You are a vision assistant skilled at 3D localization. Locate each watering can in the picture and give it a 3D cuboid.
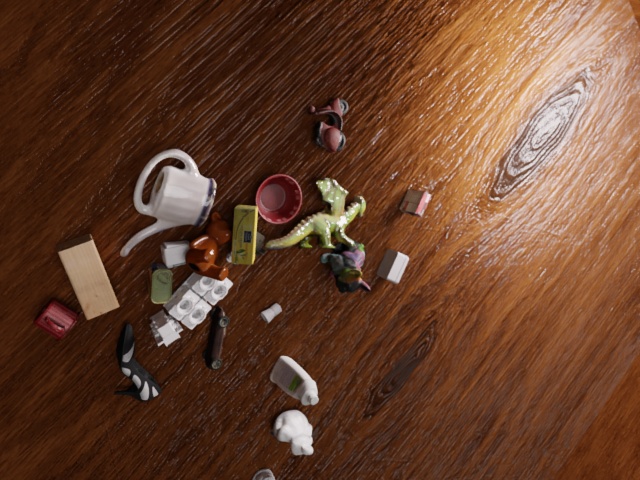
[{"bbox_3d":[-0.433,-0.091,1.490,0.223,0.344,0.105,16,15,-30],"label":"watering can"}]

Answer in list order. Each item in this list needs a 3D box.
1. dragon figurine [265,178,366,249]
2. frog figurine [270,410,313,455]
[{"bbox_3d":[0.005,-0.086,1.716,0.411,0.242,0.122,0,4,-39],"label":"dragon figurine"},{"bbox_3d":[-0.087,0.671,1.789,0.136,0.122,0.160,18,2,-30],"label":"frog figurine"}]
